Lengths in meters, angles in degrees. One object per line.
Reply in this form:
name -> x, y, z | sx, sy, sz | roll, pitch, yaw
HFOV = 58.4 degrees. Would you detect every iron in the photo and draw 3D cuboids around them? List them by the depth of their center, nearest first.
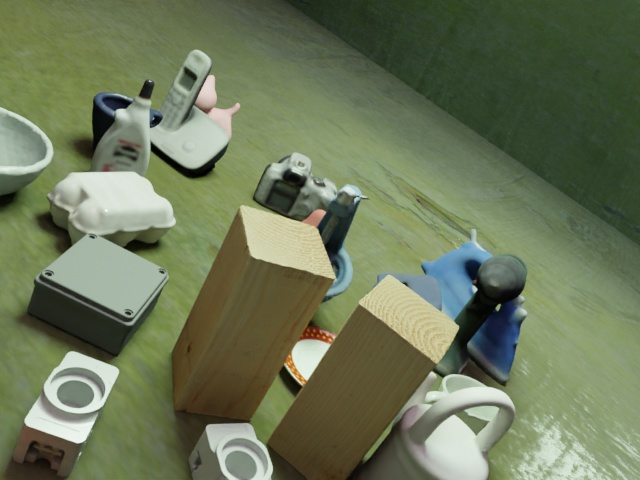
iron -> 0.286, 0.103, 0.990 | 0.119, 0.141, 0.257 | 11, 32, -33

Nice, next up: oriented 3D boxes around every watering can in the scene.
watering can -> 0.113, 0.209, 0.575 | 0.101, 0.194, 0.172 | 5, 36, -41

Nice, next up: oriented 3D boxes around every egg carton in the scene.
egg carton -> -0.272, -0.040, 0.757 | 0.107, 0.069, 0.151 | 42, 29, 23

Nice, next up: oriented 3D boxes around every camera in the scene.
camera -> -0.037, -0.112, 1.084 | 0.143, 0.100, 0.137 | 25, 27, -11

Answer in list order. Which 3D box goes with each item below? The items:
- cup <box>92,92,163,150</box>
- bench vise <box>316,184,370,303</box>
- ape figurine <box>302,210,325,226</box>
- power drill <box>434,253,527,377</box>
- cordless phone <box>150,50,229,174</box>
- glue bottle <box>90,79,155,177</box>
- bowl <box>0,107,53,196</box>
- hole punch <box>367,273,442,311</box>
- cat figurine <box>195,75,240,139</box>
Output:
cup -> -0.315, -0.175, 0.921 | 0.091, 0.095, 0.118 | 44, 30, 26
bench vise -> -0.003, -0.002, 0.794 | 0.122, 0.219, 0.207 | 24, 27, -11
ape figurine -> -0.012, -0.008, 0.939 | 0.076, 0.092, 0.077 | 14, 30, -29
power drill -> 0.237, 0.106, 0.861 | 0.075, 0.208, 0.230 | 38, 28, 16
cordless phone -> -0.216, -0.224, 1.004 | 0.147, 0.185, 0.094 | 36, 27, 13
glue bottle -> -0.278, -0.158, 0.842 | 0.078, 0.173, 0.037 | 10, 33, -35
bowl -> -0.426, -0.103, 0.708 | 0.168, 0.074, 0.167 | 24, 27, -13
hole punch -> 0.130, 0.096, 0.902 | 0.101, 0.091, 0.108 | 25, 27, -10
cat figurine -> -0.223, -0.269, 1.151 | 0.128, 0.117, 0.067 | 14, 31, -29
